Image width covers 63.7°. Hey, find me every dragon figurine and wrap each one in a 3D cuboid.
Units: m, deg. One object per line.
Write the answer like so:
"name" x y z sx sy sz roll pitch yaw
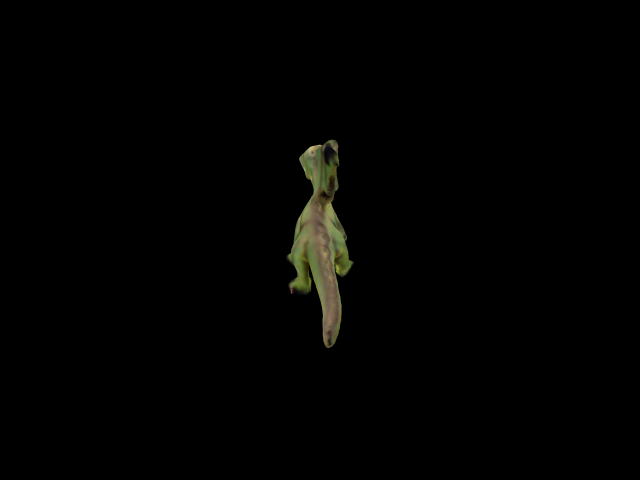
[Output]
"dragon figurine" 0.003 -0.043 0.850 0.122 0.238 0.418 -3 28 -6
